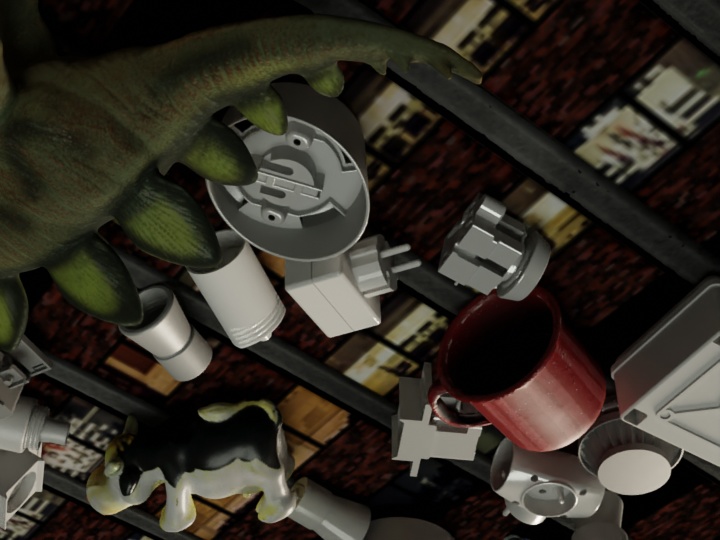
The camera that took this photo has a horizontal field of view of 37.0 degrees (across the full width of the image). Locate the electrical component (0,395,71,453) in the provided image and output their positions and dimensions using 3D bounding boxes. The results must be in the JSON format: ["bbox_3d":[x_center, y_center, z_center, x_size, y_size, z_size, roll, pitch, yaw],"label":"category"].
[{"bbox_3d":[-0.255,0.119,0.824,0.062,0.043,0.043,14,131,-9],"label":"electrical component"}]

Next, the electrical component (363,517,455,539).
[{"bbox_3d":[0.034,0.250,0.900,0.108,0.060,0.108,2,132,2],"label":"electrical component"}]

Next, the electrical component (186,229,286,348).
[{"bbox_3d":[-0.080,0.017,0.719,0.043,0.043,0.081,-14,129,16],"label":"electrical component"}]

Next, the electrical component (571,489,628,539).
[{"bbox_3d":[0.190,0.209,0.855,0.045,0.055,0.045,2,131,3],"label":"electrical component"}]

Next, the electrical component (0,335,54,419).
[{"bbox_3d":[-0.288,0.051,0.754,0.079,0.063,0.121,-21,126,22],"label":"electrical component"}]

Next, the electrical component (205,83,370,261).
[{"bbox_3d":[-0.042,-0.058,0.637,0.099,0.064,0.099,2,131,3],"label":"electrical component"}]

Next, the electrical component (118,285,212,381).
[{"bbox_3d":[-0.133,0.047,0.753,0.044,0.044,0.065,-17,132,19],"label":"electrical component"}]

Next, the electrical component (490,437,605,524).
[{"bbox_3d":[0.137,0.171,0.834,0.077,0.044,0.079,18,130,-10],"label":"electrical component"}]

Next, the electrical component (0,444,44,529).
[{"bbox_3d":[-0.290,0.162,0.848,0.064,0.081,0.042,28,131,10],"label":"electrical component"}]

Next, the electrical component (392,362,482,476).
[{"bbox_3d":[0.057,0.112,0.791,0.064,0.042,0.081,6,132,-3],"label":"electrical component"}]

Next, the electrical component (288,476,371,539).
[{"bbox_3d":[-0.029,0.197,0.875,0.065,0.044,0.044,34,126,-17],"label":"electrical component"}]

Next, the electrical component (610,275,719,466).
[{"bbox_3d":[0.248,0.073,0.731,0.109,0.056,0.108,26,128,-17],"label":"electrical component"}]

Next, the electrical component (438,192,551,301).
[{"bbox_3d":[0.086,-0.011,0.680,0.055,0.048,0.066,28,128,-9],"label":"electrical component"}]

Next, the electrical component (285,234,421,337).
[{"bbox_3d":[0.000,0.000,0.686,0.077,0.047,0.065,-16,143,18],"label":"electrical component"}]
